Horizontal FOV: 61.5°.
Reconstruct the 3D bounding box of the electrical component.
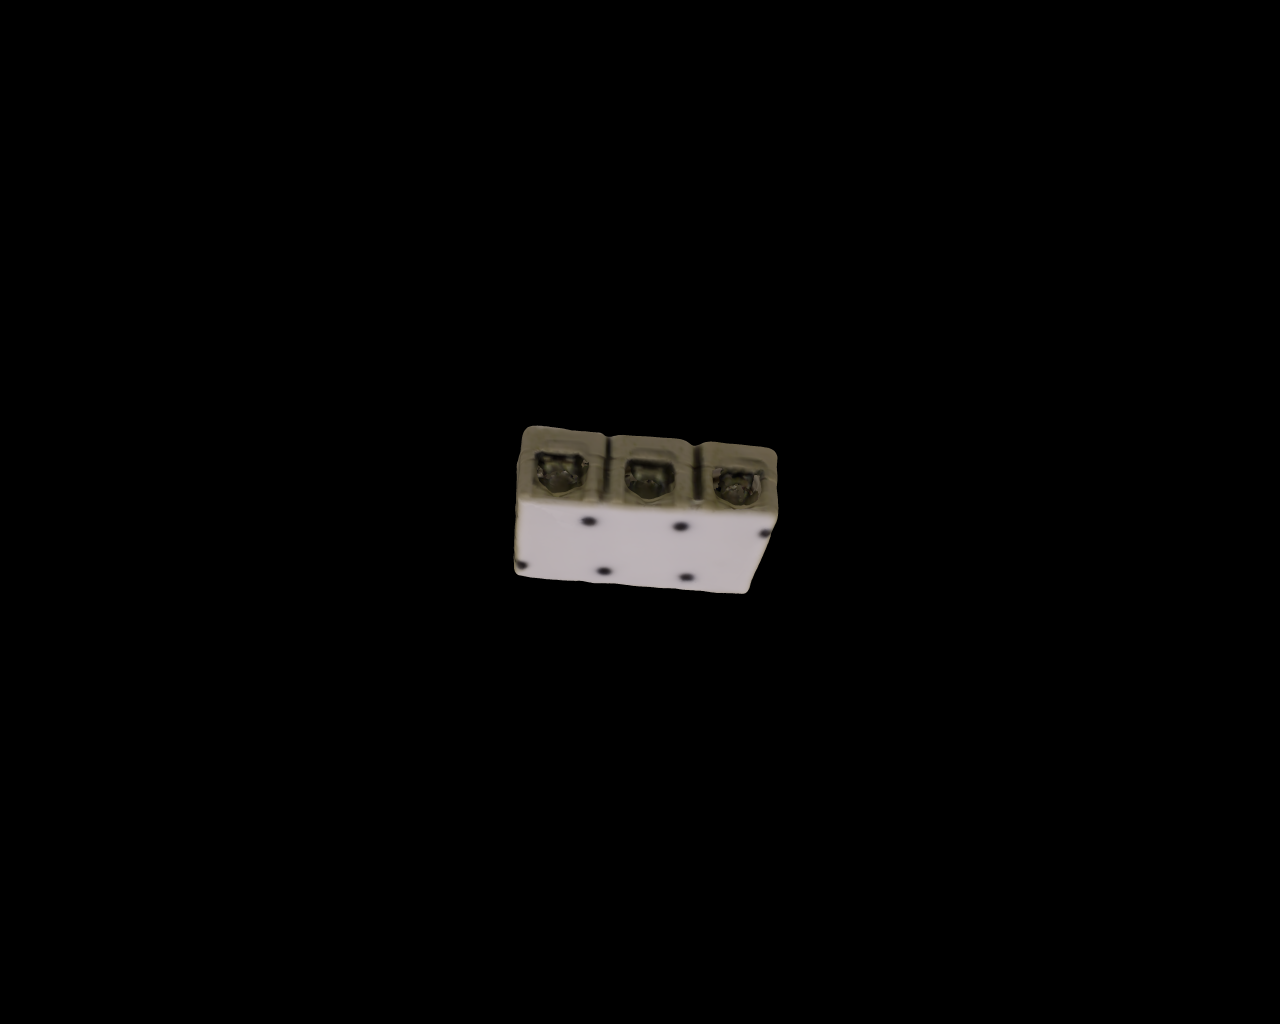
[{"bbox_3d":[0.001,-0.003,0.650,0.150,0.062,0.089,5,-35,-7],"label":"electrical component"}]
